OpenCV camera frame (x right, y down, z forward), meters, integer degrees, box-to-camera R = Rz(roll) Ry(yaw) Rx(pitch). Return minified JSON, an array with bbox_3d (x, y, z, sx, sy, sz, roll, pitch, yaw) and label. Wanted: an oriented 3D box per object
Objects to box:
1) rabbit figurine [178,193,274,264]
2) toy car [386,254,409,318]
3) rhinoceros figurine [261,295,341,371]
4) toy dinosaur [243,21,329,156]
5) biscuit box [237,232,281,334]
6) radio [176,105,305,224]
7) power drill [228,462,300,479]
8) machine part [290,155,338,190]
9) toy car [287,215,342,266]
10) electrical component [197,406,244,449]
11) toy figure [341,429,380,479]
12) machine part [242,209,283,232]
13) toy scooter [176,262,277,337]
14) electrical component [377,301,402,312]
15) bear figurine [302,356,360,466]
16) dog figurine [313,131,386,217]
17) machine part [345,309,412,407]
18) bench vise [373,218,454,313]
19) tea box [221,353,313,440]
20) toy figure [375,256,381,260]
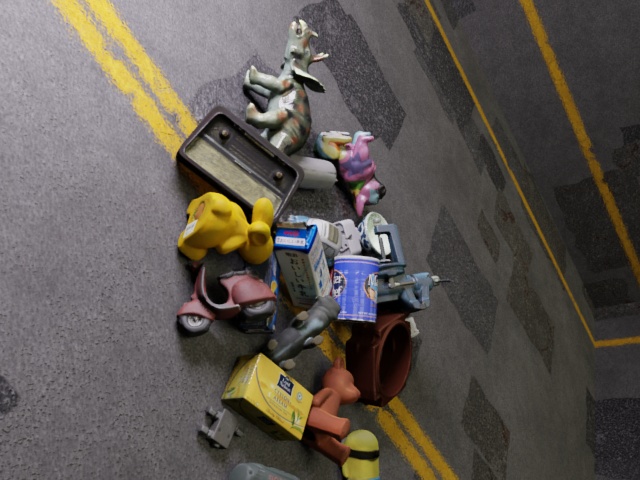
[{"bbox_3d":[-0.152,-0.019,1.008,0.173,0.162,0.122,37,39,-31],"label":"rabbit figurine"},{"bbox_3d":[0.212,0.122,1.512,0.089,0.053,0.202,-23,99,-58],"label":"toy car"},{"bbox_3d":[-0.033,0.188,1.090,0.190,0.112,0.073,-42,85,-17],"label":"rhinoceros figurine"},{"bbox_3d":[-0.078,-0.276,1.192,0.192,0.131,0.404,8,75,-16],"label":"toy dinosaur"},{"bbox_3d":[-0.118,0.084,1.080,0.059,0.063,0.202,64,26,-62],"label":"biscuit box"},{"bbox_3d":[-0.151,-0.145,1.050,0.229,0.073,0.131,37,78,-17],"label":"radio"},{"bbox_3d":[-0.084,0.516,0.952,0.231,0.086,0.207,46,48,-29],"label":"power drill"},{"bbox_3d":[-0.038,-0.161,1.283,0.243,0.079,0.079,-3,79,-52],"label":"machine part"},{"bbox_3d":[-0.003,-0.004,1.246,0.161,0.103,0.109,36,49,-41],"label":"toy car"},{"bbox_3d":[-0.174,0.337,0.954,0.094,0.021,0.063,48,43,-30],"label":"electrical component"},{"bbox_3d":[0.096,0.510,1.177,0.082,0.089,0.180,21,58,-53],"label":"toy figure"},{"bbox_3d":[-0.128,-0.055,1.158,0.139,0.039,0.084,3,80,-53],"label":"machine part"},{"bbox_3d":[-0.176,0.094,0.983,0.184,0.075,0.135,-10,68,-22],"label":"toy scooter"},{"bbox_3d":[0.204,0.139,1.391,0.047,0.075,0.119,49,67,-23],"label":"electrical component"},{"bbox_3d":[0.038,0.353,1.142,0.196,0.132,0.120,-39,137,-48],"label":"bear figurine"},{"bbox_3d":[0.080,-0.173,1.418,0.108,0.192,0.219,-113,-158,-72],"label":"dog figurine"},{"bbox_3d":[0.147,0.281,1.293,0.201,0.087,0.201,-17,106,-54],"label":"machine part"},{"bbox_3d":[0.184,0.059,1.310,0.224,0.129,0.240,-9,77,-8],"label":"bench vise"},{"bbox_3d":[-0.097,0.302,1.029,0.169,0.068,0.098,45,45,-31],"label":"tea box"},{"bbox_3d":[0.159,0.122,1.442,0.064,0.058,0.154,-8,84,-31],"label":"toy figure"}]
